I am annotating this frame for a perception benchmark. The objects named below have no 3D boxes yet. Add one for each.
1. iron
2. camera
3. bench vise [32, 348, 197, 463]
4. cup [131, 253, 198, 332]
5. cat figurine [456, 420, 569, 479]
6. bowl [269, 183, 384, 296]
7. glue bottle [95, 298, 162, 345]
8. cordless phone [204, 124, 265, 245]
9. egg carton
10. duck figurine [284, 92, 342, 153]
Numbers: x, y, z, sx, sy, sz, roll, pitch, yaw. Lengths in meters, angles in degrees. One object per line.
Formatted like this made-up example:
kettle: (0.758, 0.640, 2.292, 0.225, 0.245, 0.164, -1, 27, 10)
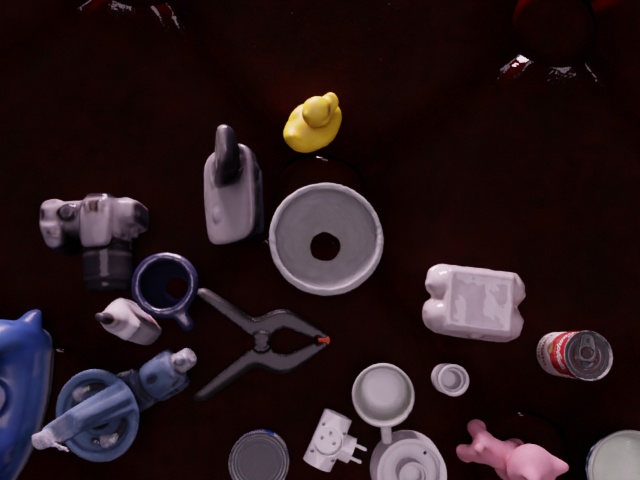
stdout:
iron: (-0.449, 0.222, 0.774, 0.118, 0.141, 0.258, -1, 80, -2)
camera: (-0.329, 0.007, 0.835, 0.143, 0.101, 0.137, -4, 81, -2)
bench vise: (-0.270, 0.201, 0.744, 0.121, 0.219, 0.207, 39, 81, 5)
cup: (-0.208, 0.080, 0.829, 0.092, 0.095, 0.118, -31, 83, -6)
cat figurine: (0.268, 0.307, 0.795, 0.127, 0.117, 0.067, 22, 80, 2)
bowl: (0.008, 0.003, 0.860, 0.167, 0.074, 0.167, 0, 80, -2)
glue bottle: (-0.270, 0.110, 0.783, 0.078, 0.173, 0.037, 39, 82, 5)
cordless phone: (-0.131, -0.075, 0.812, 0.094, 0.185, 0.147, -7, 81, -3)
egg carton: (0.229, 0.095, 0.854, 0.150, 0.069, 0.107, 6, 80, -1)
duck figurine: (-0.011, -0.187, 0.885, 0.104, 0.086, 0.077, -40, 84, -8)
